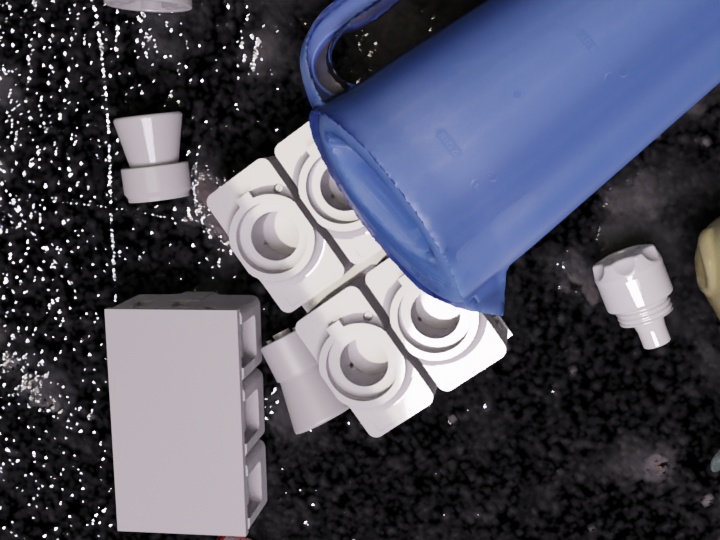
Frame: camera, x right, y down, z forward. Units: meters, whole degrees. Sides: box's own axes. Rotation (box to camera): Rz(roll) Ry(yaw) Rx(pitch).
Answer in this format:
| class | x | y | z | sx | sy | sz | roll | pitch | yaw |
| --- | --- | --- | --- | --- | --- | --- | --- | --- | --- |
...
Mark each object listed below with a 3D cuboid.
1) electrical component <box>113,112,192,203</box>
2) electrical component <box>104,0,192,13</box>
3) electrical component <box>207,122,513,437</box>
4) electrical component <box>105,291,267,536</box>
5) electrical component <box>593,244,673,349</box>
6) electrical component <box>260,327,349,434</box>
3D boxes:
| class | x | y | z | sx | sy | sz | roll | pitch | yaw |
| --- | --- | --- | --- | --- | --- | --- | --- | --- | --- |
| electrical component | -0.135 | -0.074 | 0.705 | 0.045 | 0.045 | 0.055 | -5 | 98 | 10 |
| electrical component | -0.134 | -0.191 | 0.682 | 0.055 | 0.055 | 0.047 | 3 | 96 | 9 |
| electrical component | 0.000 | 0.000 | 0.686 | 0.105 | 0.060 | 0.186 | -35 | 92 | 13 |
| electrical component | -0.113 | 0.094 | 0.719 | 0.089 | 0.062 | 0.150 | 0 | 99 | 9 |
| electrical component | 0.174 | 0.018 | 0.670 | 0.043 | 0.043 | 0.062 | -22 | 96 | 12 |
| electrical component | -0.038 | 0.070 | 0.715 | 0.044 | 0.044 | 0.065 | -28 | 89 | 12 |
